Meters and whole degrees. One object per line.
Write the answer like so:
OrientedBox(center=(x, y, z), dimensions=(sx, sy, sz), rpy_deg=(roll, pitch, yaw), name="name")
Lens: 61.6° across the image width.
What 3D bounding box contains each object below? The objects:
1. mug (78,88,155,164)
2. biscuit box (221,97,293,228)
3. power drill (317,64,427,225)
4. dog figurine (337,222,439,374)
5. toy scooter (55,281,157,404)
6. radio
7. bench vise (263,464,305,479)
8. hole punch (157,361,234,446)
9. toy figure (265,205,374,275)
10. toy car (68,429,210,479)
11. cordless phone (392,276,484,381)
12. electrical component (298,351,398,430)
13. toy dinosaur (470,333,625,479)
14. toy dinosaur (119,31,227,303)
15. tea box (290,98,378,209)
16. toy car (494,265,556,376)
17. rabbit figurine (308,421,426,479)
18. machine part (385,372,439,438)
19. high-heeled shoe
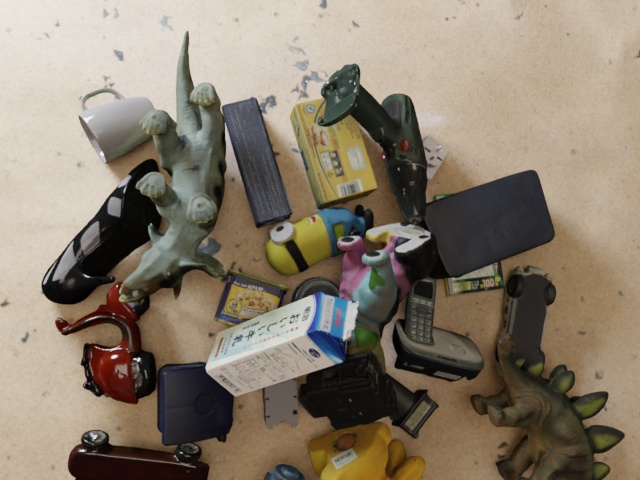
OrientedBox(center=(-0.311, -0.186, 0.836), dimensions=(0.107, 0.081, 0.109), rpy_deg=(-30, 84, -23), name="mug")
OrientedBox(center=(-0.102, -0.124, 0.868), dimensions=(0.063, 0.059, 0.202), rpy_deg=(-16, 86, -8), name="biscuit box")
OrientedBox(center=(0.094, -0.158, 0.824), dimensions=(0.207, 0.086, 0.232), rpy_deg=(27, 52, -33), name="power drill")
OrientedBox(center=(0.094, 0.096, 0.837), dimensions=(0.191, 0.109, 0.219), rpy_deg=(-15, 117, -30), name="dog figurine")
OrientedBox(center=(-0.319, 0.156, 0.799), dimensions=(0.135, 0.075, 0.183), rpy_deg=(-7, 83, -11), name="toy scooter")
OrientedBox(center=(0.273, -0.025, 0.905), dimensions=(0.230, 0.073, 0.131), rpy_deg=(-19, 89, -14), name="radio")
OrientedBox(center=(-0.033, 0.463, 0.798), dimensions=(0.241, 0.129, 0.223), rpy_deg=(23, 82, -1), name="bench vise")
OrientedBox(center=(-0.187, 0.242, 0.808), dimensions=(0.116, 0.092, 0.142), rpy_deg=(-1, 82, -14), name="hole punch")
OrientedBox(center=(-0.001, -0.002, 0.867), dimensions=(0.180, 0.082, 0.089), rpy_deg=(-15, 85, -14), name="toy figure")
OrientedBox(center=(-0.268, 0.336, 0.801), dimensions=(0.202, 0.053, 0.089), rpy_deg=(9, 98, -9), name="toy car")
OrientedBox(center=(0.198, 0.133, 0.897), dimensions=(0.147, 0.088, 0.184), rpy_deg=(15, 64, -8), name="cordless phone")
OrientedBox(center=(0.038, 0.233, 0.819), dimensions=(0.134, 0.058, 0.114), rpy_deg=(-18, 126, 21), name="electrical component")
OrientedBox(center=(0.389, 0.334, 0.876), dimensions=(0.199, 0.105, 0.470), rpy_deg=(-28, 107, -6), name="toy dinosaur")
OrientedBox(center=(-0.194, -0.096, 0.814), dimensions=(0.131, 0.192, 0.405), rpy_deg=(6, 67, -3), name="toy dinosaur")
OrientedBox(center=(0.021, -0.146, 0.890), dimensions=(0.098, 0.068, 0.169), rpy_deg=(-15, 86, -12), name="tea box")
OrientedBox(center=(0.352, 0.143, 0.928), dimensions=(0.073, 0.056, 0.201), rpy_deg=(14, 81, -3), name="toy car")
OrientedBox(center=(0.079, 0.373, 0.844), dimensions=(0.162, 0.122, 0.173), rpy_deg=(-26, 103, -21), name="rabbit figurine")
OrientedBox(center=(0.126, 0.259, 0.887), dimensions=(0.139, 0.039, 0.084), rpy_deg=(38, 88, -7), name="machine part")
OrientedBox(center=(-0.336, -0.015, 0.833), dimensions=(0.145, 0.086, 0.249), rpy_deg=(-5, 56, 27), name="high-heeled shoe")
